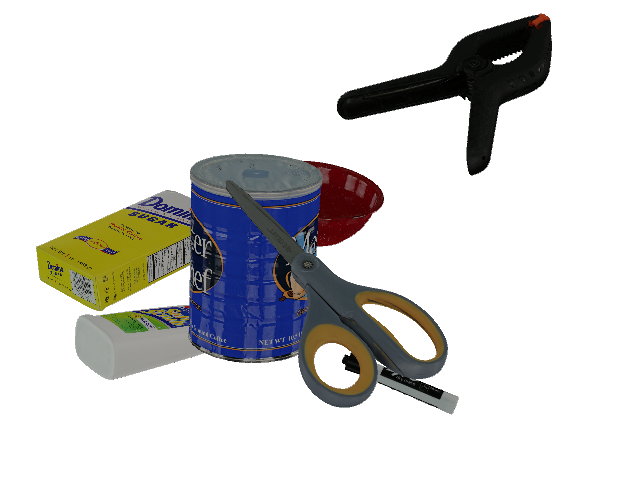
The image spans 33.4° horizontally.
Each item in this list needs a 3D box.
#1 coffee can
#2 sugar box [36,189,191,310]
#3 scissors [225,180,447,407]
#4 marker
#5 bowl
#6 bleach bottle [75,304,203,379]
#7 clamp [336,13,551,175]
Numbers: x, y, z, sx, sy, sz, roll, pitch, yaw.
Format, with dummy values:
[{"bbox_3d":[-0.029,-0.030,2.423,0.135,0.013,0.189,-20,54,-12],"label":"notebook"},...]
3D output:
[{"bbox_3d":[-0.053,0.012,0.847,0.103,0.140,0.103,3,20,-1],"label":"coffee can"},{"bbox_3d":[-0.186,0.005,1.077,0.093,0.048,0.175,23,38,33],"label":"sugar box"},{"bbox_3d":[-0.015,0.033,0.660,0.202,0.016,0.096,32,54,25],"label":"scissors"},{"bbox_3d":[0.078,0.140,1.059,0.121,0.020,0.020,22,5,14],"label":"marker"},{"bbox_3d":[-0.010,-0.038,1.245,0.162,0.055,0.162,7,26,-4],"label":"bowl"},{"bbox_3d":[-0.195,0.122,1.437,0.250,0.068,0.103,-10,25,-40],"label":"bleach bottle"},{"bbox_3d":[0.141,-0.135,0.939,0.209,0.036,0.165,-33,45,-21],"label":"clamp"}]
